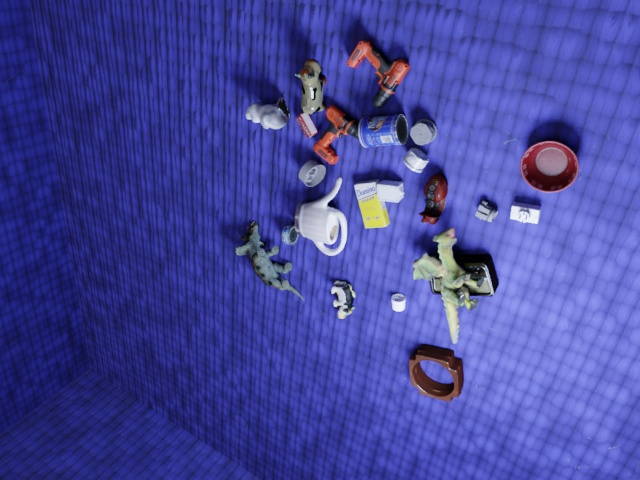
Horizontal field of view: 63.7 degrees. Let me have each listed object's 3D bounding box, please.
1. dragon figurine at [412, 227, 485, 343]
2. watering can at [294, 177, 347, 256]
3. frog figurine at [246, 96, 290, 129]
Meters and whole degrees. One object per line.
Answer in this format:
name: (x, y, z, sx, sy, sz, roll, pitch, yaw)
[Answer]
dragon figurine: (0.424, 0.148, 1.790, 0.123, 0.402, 0.246, -16, 37, -38)
watering can: (0.006, -0.101, 2.009, 0.225, 0.341, 0.106, 14, 30, 28)
frog figurine: (-0.200, -0.467, 1.937, 0.158, 0.141, 0.120, -17, -46, 19)
